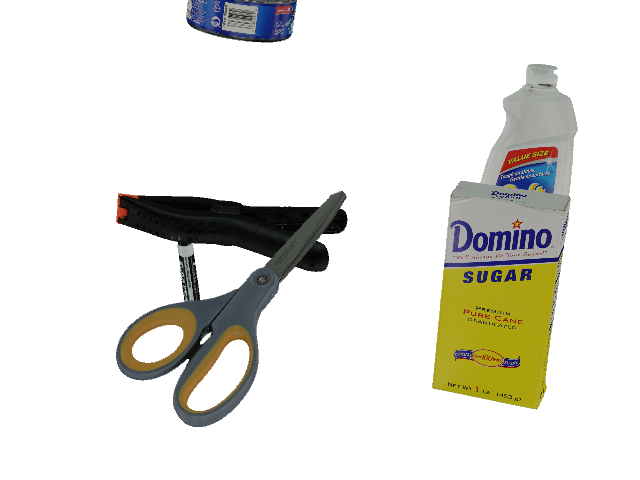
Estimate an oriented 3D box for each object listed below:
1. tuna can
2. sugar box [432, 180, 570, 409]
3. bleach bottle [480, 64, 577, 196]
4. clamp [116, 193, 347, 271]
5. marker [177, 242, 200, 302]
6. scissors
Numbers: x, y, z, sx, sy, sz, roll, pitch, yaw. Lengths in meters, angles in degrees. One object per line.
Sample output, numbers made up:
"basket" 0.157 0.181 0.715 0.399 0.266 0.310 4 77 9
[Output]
"tuna can" -0.062 -0.182 0.835 0.086 0.034 0.086 8 23 -3
"sugar box" 0.147 0.045 0.877 0.093 0.176 0.048 9 24 17
"bleach bottle" 0.204 -0.056 1.100 0.103 0.251 0.068 9 20 15
"clamp" -0.079 -0.012 0.942 0.210 0.036 0.164 6 13 -1
"marker" -0.150 0.030 1.205 0.020 0.121 0.020 -2 31 1
"scissors" -0.057 0.030 0.675 0.096 0.201 0.016 12 -41 13
